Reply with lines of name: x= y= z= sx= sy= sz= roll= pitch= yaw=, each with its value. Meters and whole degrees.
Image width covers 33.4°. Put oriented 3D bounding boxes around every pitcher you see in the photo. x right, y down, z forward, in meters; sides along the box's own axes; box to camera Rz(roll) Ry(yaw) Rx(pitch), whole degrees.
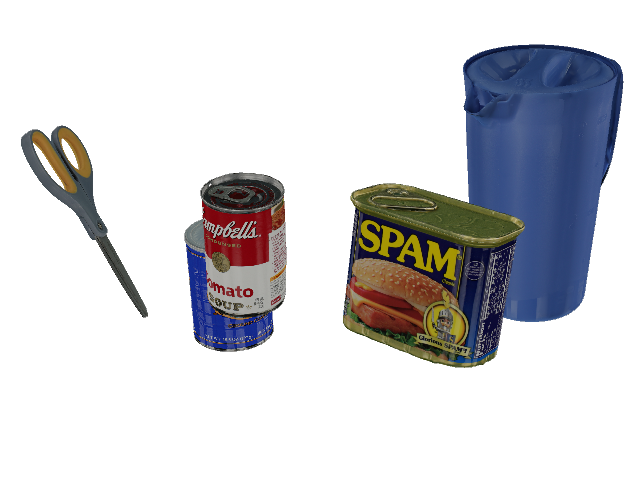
pitcher: x=0.206 y=-0.054 z=0.992 sx=0.149 sy=0.243 sz=0.145 roll=1 pitch=29 yaw=7

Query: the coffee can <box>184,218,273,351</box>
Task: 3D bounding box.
coffee can: x=-0.112 y=0.051 z=1.322 sx=0.103 sy=0.140 sz=0.103 roll=-2 pitch=26 yaw=1

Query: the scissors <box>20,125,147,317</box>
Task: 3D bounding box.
scissors: x=-0.212 y=-0.027 z=1.011 sx=0.016 sy=0.201 sz=0.096 roll=-24 pitch=26 yaw=20

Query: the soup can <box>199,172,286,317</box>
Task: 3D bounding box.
soup can: x=-0.063 y=0.004 z=0.882 sx=0.068 sy=0.102 sz=0.068 roll=0 pitch=29 yaw=0

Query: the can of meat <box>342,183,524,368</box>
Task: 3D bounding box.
can of meat: x=0.063 y=0.020 z=0.637 sx=0.102 sy=0.084 sz=0.057 roll=19 pitch=24 yaw=34
